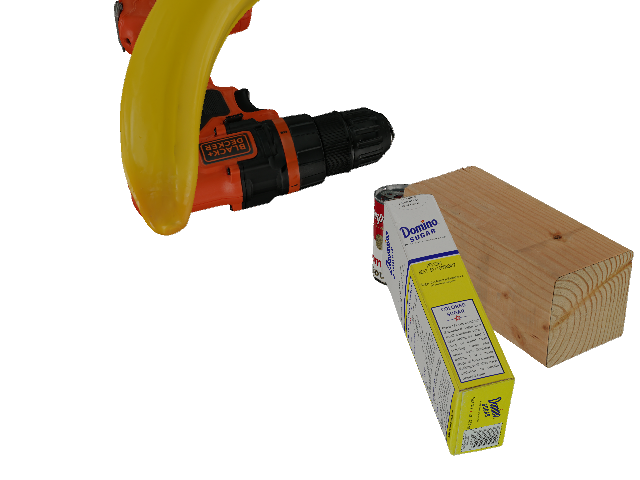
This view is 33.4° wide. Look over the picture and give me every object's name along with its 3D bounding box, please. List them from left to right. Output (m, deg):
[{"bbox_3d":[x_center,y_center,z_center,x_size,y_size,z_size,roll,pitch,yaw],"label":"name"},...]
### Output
[{"bbox_3d":[-0.050,-0.093,0.498,0.070,0.197,0.037,22,-28,14],"label":"banana"},{"bbox_3d":[-0.059,-0.109,0.755,0.184,0.188,0.057,-14,-32,-12],"label":"power drill"},{"bbox_3d":[0.093,-0.006,1.220,0.068,0.102,0.068,0,24,0],"label":"soup can"},{"bbox_3d":[0.090,0.059,0.784,0.048,0.176,0.093,-10,-39,-7],"label":"sugar box"},{"bbox_3d":[0.171,0.016,0.968,0.090,0.090,0.206,-18,33,-27],"label":"wood block"}]
